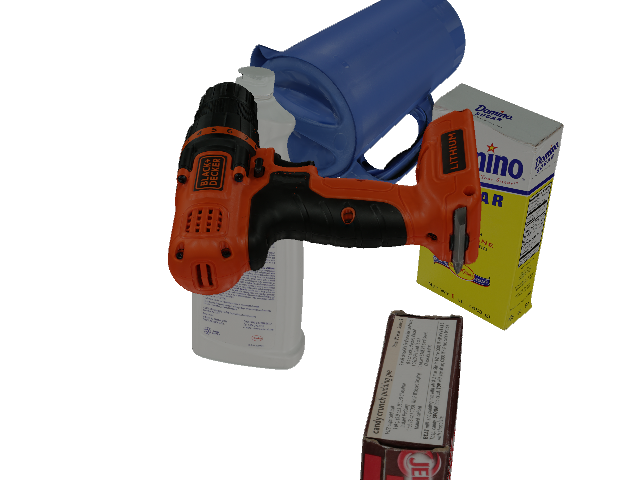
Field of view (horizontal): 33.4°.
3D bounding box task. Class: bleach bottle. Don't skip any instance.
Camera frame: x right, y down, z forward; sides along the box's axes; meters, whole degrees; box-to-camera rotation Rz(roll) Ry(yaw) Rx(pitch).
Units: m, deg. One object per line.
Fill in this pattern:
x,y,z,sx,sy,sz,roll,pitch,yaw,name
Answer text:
-0.054,-0.018,0.893,0.102,0.251,0.068,7,23,4,bleach bottle

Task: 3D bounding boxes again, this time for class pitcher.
0.053,-0.162,1.094,0.145,0.149,0.242,14,38,35,pitcher

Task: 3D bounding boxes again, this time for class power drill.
0.003,-0.041,0.667,0.187,0.057,0.184,-3,43,4,power drill

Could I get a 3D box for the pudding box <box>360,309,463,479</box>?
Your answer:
0.040,0.095,0.469,0.039,0.090,0.113,6,25,6,pudding box

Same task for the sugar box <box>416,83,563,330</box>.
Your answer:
0.127,-0.024,0.828,0.093,0.176,0.048,28,47,32,sugar box
